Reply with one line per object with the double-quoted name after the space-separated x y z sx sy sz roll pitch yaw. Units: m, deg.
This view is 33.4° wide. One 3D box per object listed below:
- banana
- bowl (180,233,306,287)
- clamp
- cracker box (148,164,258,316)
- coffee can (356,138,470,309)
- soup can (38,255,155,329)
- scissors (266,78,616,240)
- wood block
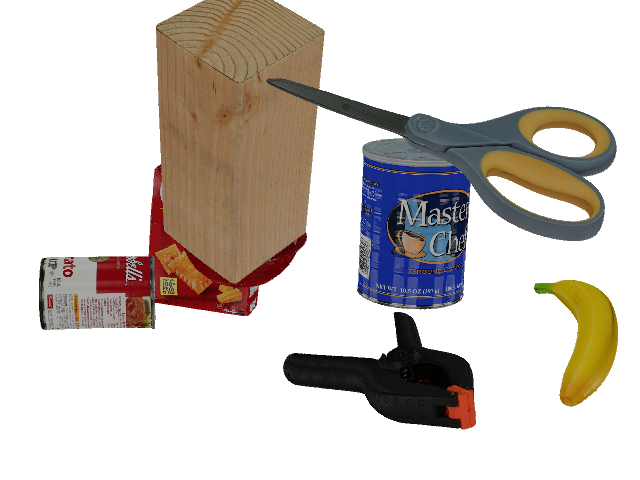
0.253 0.089 1.028 0.070 0.037 0.197 -29 23 18 "banana"
-0.099 0.013 1.318 0.162 0.055 0.162 4 25 -2 "bowl"
0.049 0.102 0.798 0.120 0.039 0.172 -22 19 -16 "clamp"
-0.172 -0.002 1.613 0.164 0.214 0.072 9 18 8 "cracker box"
0.088 -0.018 1.002 0.103 0.140 0.103 2 16 -1 "coffee can"
-0.203 0.048 0.980 0.102 0.068 0.068 0 0 -9 "soup can"
0.075 -0.067 0.592 0.202 0.016 0.096 34 57 24 "scissors"
-0.065 -0.079 0.832 0.090 0.206 0.090 36 53 26 "wood block"
